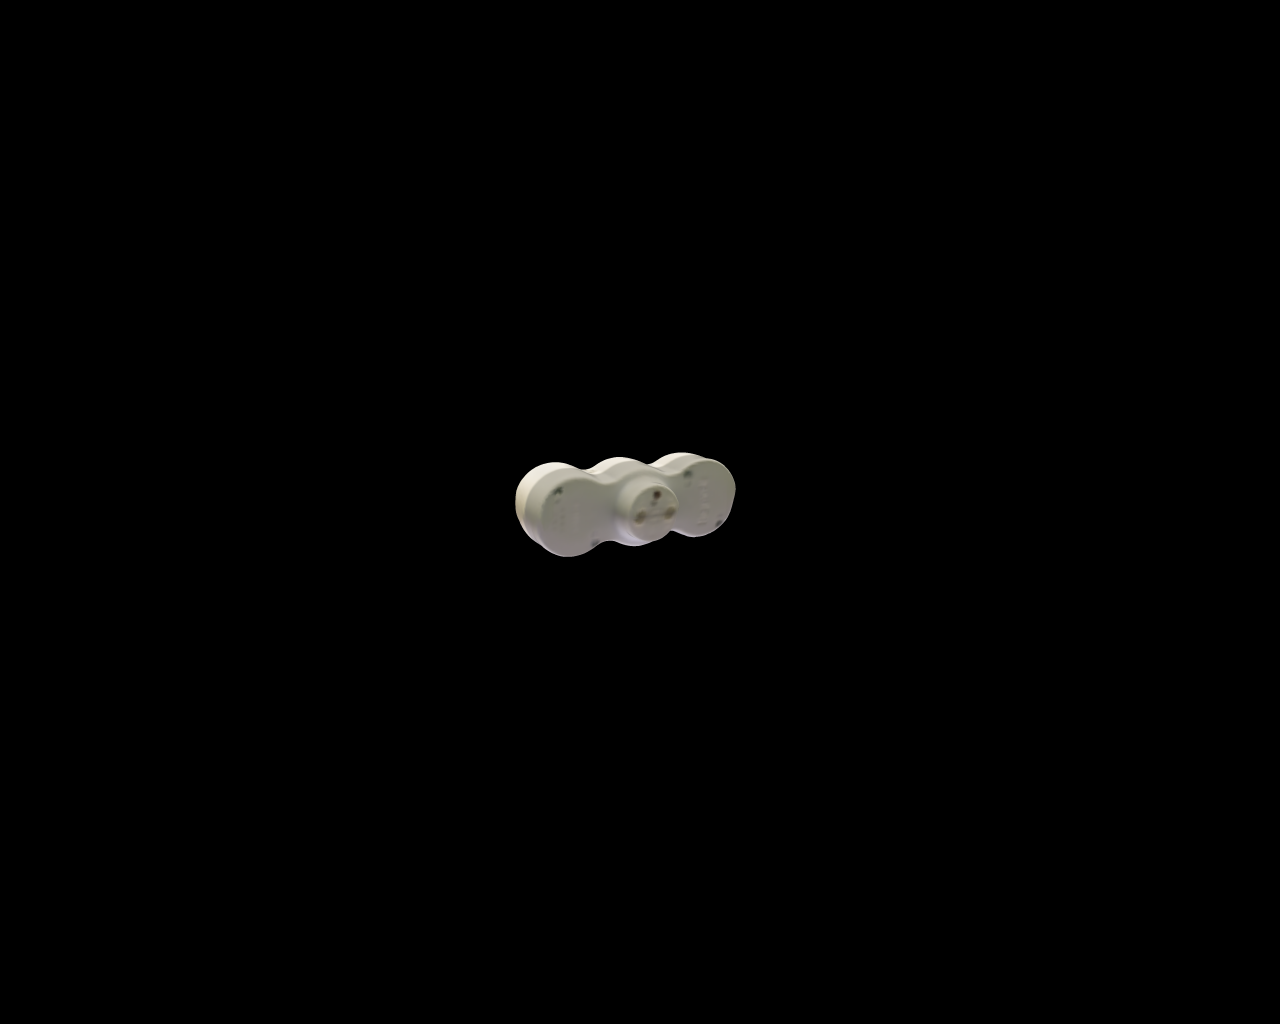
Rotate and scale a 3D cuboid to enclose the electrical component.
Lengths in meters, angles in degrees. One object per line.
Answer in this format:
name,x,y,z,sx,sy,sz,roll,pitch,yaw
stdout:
electrical component,0.001,-0.003,0.650,0.138,0.052,0.074,-7,16,-26
